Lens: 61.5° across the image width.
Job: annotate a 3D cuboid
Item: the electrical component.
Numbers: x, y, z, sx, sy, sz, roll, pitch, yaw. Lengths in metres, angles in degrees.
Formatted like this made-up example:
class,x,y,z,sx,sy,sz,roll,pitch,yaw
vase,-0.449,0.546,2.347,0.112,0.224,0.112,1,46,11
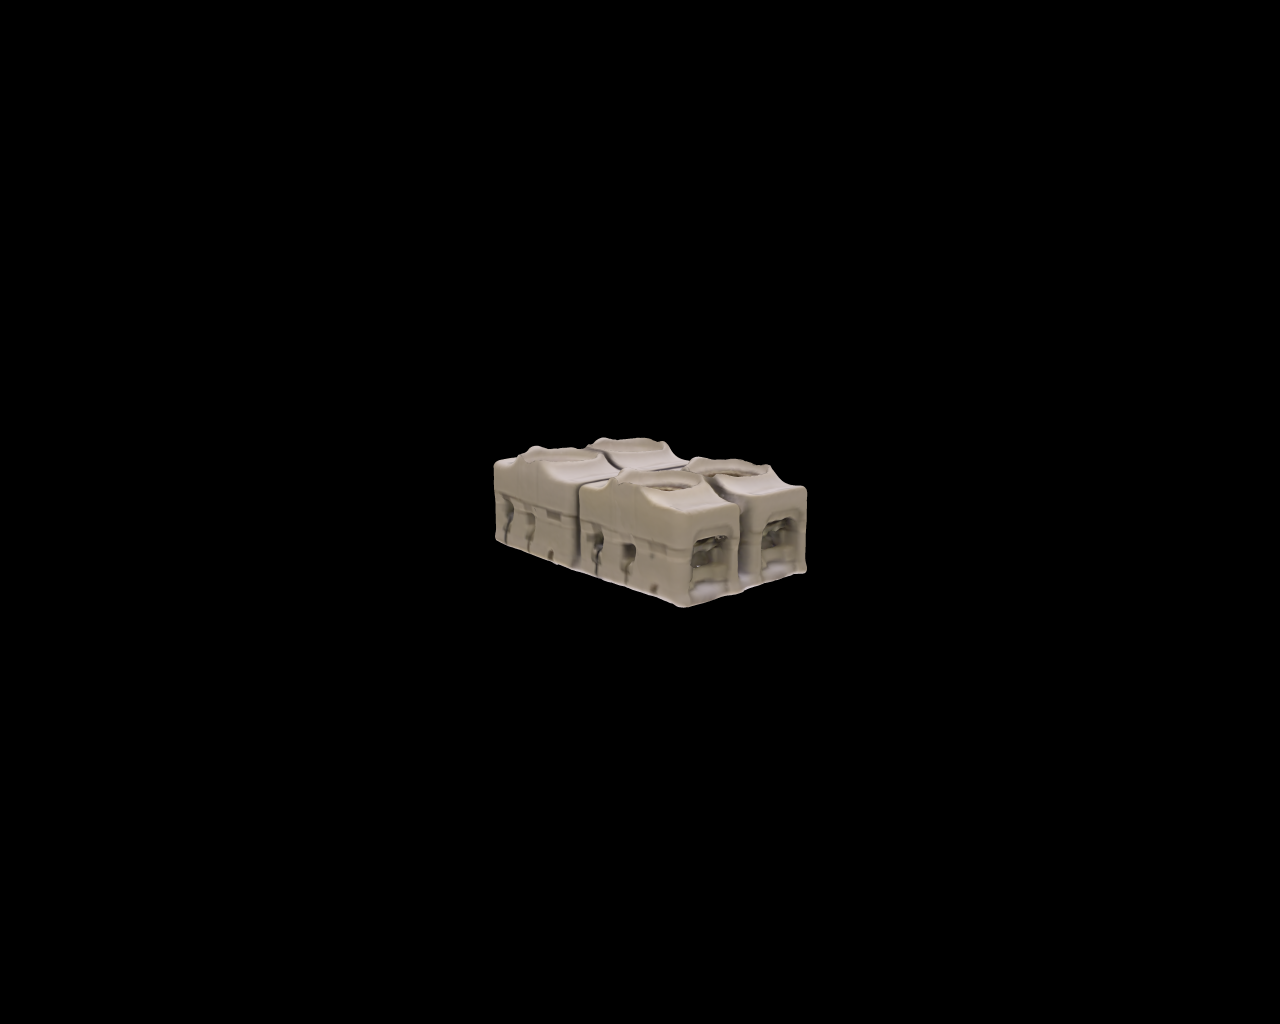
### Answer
class,x,y,z,sx,sy,sz,roll,pitch,yaw
electrical component,0.001,-0.003,0.650,0.105,0.060,0.186,-11,17,-38
